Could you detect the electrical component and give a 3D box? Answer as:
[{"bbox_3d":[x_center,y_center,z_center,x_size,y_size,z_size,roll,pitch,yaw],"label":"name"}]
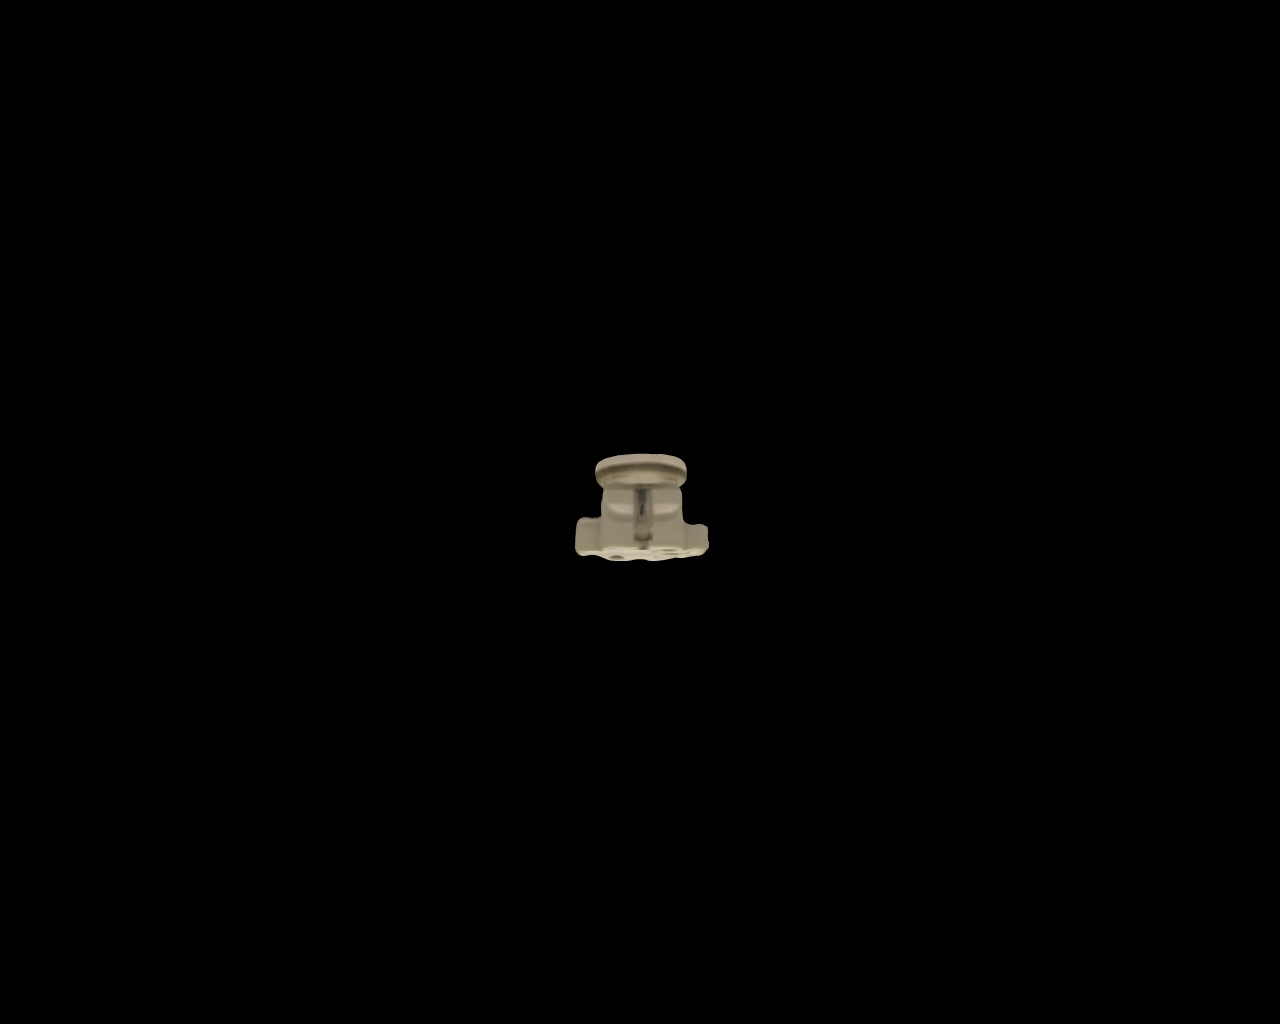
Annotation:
[{"bbox_3d":[0.001,-0.003,0.650,0.078,0.057,0.058,0,-11,-2],"label":"electrical component"}]
